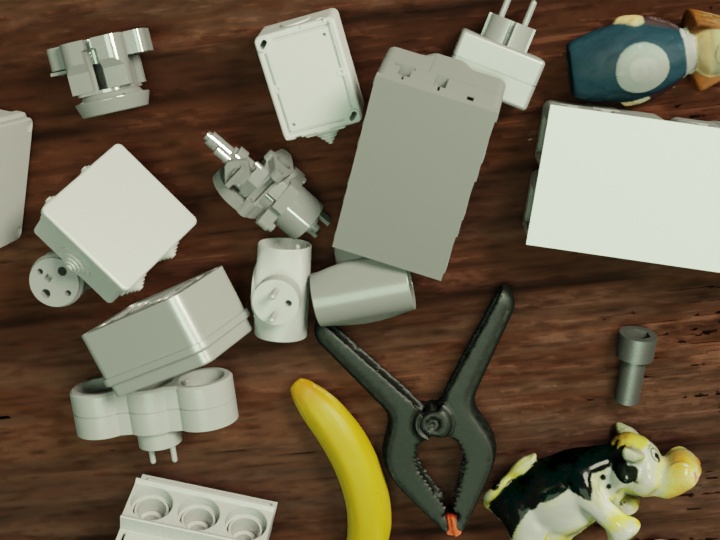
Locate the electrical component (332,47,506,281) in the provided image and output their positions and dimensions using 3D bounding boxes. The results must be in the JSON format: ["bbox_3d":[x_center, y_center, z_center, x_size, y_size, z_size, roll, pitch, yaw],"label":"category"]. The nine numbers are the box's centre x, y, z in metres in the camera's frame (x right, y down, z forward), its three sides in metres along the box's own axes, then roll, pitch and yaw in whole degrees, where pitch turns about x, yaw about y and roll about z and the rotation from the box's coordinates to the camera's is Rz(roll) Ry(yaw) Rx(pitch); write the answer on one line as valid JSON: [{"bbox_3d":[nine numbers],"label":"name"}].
[{"bbox_3d":[0.043,-0.079,0.801,0.089,0.061,0.150,18,127,3],"label":"electrical component"}]

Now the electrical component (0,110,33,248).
[{"bbox_3d":[-0.306,-0.068,0.836,0.056,0.108,0.108,12,105,4],"label":"electrical component"}]

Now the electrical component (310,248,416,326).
[{"bbox_3d":[0.000,0.000,0.857,0.077,0.043,0.079,-11,71,7],"label":"electrical component"}]

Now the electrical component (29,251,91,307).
[{"bbox_3d":[-0.240,0.003,0.876,0.045,0.055,0.045,1,105,4],"label":"electrical component"}]

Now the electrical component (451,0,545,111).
[{"bbox_3d":[0.107,-0.169,0.807,0.066,0.047,0.076,21,105,-1],"label":"electrical component"}]

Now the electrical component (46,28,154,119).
[{"bbox_3d":[-0.196,-0.150,0.832,0.078,0.058,0.057,-11,101,7],"label":"electrical component"}]

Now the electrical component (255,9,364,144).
[{"bbox_3d":[-0.035,-0.144,0.821,0.062,0.061,0.096,-14,111,8],"label":"electrical component"}]

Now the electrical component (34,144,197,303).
[{"bbox_3d":[-0.193,-0.035,0.844,0.099,0.099,0.048,45,147,-7],"label":"electrical component"}]

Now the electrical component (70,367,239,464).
[{"bbox_3d":[-0.170,0.128,0.904,0.138,0.052,0.073,-5,104,6],"label":"electrical component"}]

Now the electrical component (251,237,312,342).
[{"bbox_3d":[-0.064,0.020,0.853,0.044,0.079,0.077,5,105,4],"label":"electrical component"}]

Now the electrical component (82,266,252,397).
[{"bbox_3d":[-0.152,0.049,0.855,0.113,0.078,0.057,-22,99,31],"label":"electrical component"}]

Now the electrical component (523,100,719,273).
[{"bbox_3d":[0.226,-0.063,0.817,0.186,0.060,0.105,8,105,3],"label":"electrical component"}]

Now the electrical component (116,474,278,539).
[{"bbox_3d":[-0.139,0.226,0.920,0.121,0.078,0.063,11,127,2],"label":"electrical component"}]
